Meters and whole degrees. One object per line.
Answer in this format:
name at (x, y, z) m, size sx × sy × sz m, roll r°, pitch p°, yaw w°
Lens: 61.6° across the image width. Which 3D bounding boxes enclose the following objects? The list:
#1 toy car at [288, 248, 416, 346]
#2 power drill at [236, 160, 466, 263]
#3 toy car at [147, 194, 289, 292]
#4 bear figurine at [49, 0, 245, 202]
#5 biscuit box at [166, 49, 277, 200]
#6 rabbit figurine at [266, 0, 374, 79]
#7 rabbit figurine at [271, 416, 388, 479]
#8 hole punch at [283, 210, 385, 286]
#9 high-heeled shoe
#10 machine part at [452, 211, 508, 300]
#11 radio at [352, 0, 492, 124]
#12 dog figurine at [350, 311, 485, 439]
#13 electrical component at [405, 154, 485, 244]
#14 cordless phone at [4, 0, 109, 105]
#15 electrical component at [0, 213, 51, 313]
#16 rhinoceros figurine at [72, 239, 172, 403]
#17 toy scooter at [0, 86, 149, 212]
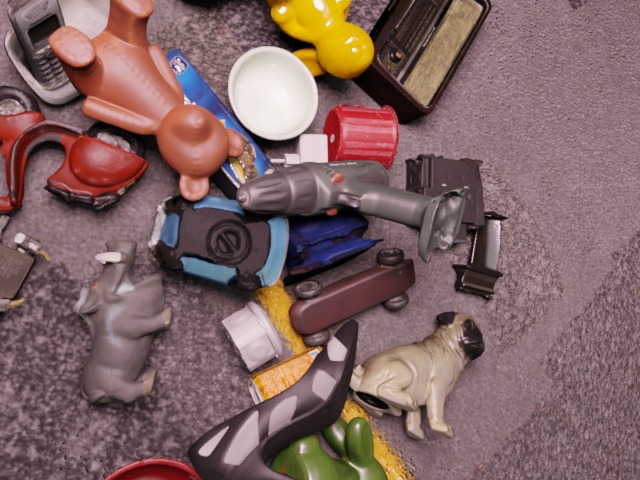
toy car at (0.047, 0.075, 0.754) m, size 0.202 × 0.053 × 0.089 m, roll -22°, pitch 113°, yaw -24°
power drill at (0.049, -0.040, 0.622) m, size 0.232 × 0.208 × 0.085 m, roll -19°, pitch 117°, yaw -53°
toy car at (-0.124, 0.006, 0.661) m, size 0.162 × 0.103 × 0.109 m, roll 9°, pitch 80°, yaw -9°
bear figurine at (-0.172, -0.146, 0.578) m, size 0.196 × 0.132 × 0.120 m, roll 42°, pitch 66°, yaw -4°
biscuit box at (-0.143, -0.139, 0.685) m, size 0.059 × 0.063 × 0.202 m, roll -45°, pitch 103°, yaw -21°
rabbit figurine at (0.000, -0.277, 0.703) m, size 0.122 × 0.162 × 0.173 m, roll -34°, pitch 83°, yaw -23°
rabbit figurine at (0.019, 0.313, 0.713) m, size 0.170 × 0.121 × 0.159 m, roll 17°, pitch 71°, yaw -38°
hole punch at (-0.001, -0.002, 0.712) m, size 0.142 × 0.116 × 0.092 m, roll -17°, pitch 85°, yaw -24°
high-heeled shoe at (-0.048, 0.189, 0.657) m, size 0.145 × 0.086 × 0.249 m, roll 14°, pitch 51°, yaw 16°
machine part at (0.258, 0.020, 0.858) m, size 0.084 × 0.039 × 0.139 m, roll 17°, pitch 82°, yaw -16°
radio at (0.151, -0.305, 0.814) m, size 0.131 × 0.073 × 0.229 m, roll 35°, pitch 73°, yaw -17°
dog figurine at (0.140, 0.166, 0.776) m, size 0.172 × 0.121 × 0.190 m, roll 38°, pitch 59°, yaw -20°
electrical component at (0.192, -0.060, 0.824) m, size 0.115 × 0.058 × 0.134 m, roll 1°, pitch 86°, yaw -21°
cordless phone at (-0.267, -0.236, 0.574) m, size 0.146 × 0.184 × 0.088 m, roll -43°, pitch 98°, yaw -19°
electrical component at (-0.350, 0.030, 0.595) m, size 0.078 × 0.045 × 0.102 m, roll 34°, pitch 74°, yaw -19°
rhinoceros figurine at (-0.232, 0.095, 0.632) m, size 0.112 × 0.073 × 0.190 m, roll 7°, pitch 85°, yaw -12°
toy scooter at (-0.298, -0.082, 0.610) m, size 0.184 × 0.075 × 0.135 m, roll 19°, pitch 79°, yaw -17°
